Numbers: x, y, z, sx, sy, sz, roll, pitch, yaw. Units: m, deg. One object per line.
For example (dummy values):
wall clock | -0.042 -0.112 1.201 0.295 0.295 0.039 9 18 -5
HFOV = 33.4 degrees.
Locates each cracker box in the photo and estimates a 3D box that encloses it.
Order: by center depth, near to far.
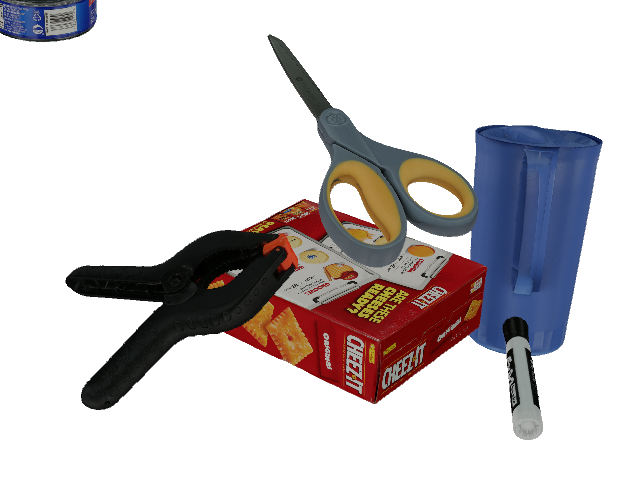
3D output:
cracker box | 0.013 0.047 0.947 0.214 0.072 0.163 22 34 34

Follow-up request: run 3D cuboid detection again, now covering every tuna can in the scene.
tuna can | -0.220 -0.189 0.843 0.086 0.034 0.086 4 35 -3

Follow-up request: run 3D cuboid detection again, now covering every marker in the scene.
marker | 0.137 0.090 0.729 0.020 0.020 0.121 0 30 6

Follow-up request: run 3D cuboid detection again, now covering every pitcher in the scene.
pitcher | 0.223 0.000 1.156 0.148 0.243 0.145 -8 19 -36

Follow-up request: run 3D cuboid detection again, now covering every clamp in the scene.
clamp | -0.097 0.047 0.730 0.171 0.120 0.039 -18 -35 11

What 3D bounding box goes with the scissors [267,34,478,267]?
scissors | 0.029 -0.061 0.615 0.096 0.016 0.202 -1 45 -11
